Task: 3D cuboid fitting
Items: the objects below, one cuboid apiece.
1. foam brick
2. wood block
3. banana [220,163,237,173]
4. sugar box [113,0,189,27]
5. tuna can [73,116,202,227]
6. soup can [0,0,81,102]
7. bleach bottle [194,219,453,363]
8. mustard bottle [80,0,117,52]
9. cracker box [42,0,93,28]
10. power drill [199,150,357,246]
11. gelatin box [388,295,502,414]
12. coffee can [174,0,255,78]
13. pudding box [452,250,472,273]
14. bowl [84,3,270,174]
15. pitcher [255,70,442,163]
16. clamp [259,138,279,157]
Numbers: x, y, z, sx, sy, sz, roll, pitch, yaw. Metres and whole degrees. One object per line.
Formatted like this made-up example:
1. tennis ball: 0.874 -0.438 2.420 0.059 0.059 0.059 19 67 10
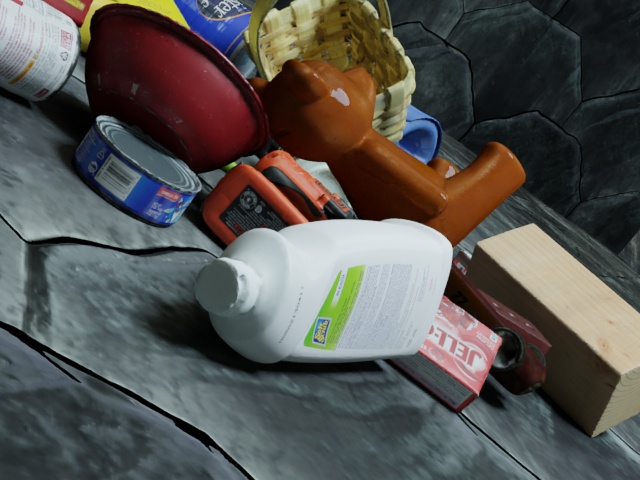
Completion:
1. foam brick: 0.166 0.091 1.005 0.078 0.051 0.053 31 13 -25
2. wood block: 0.245 0.086 1.082 0.090 0.091 0.206 -17 47 -33
3. banana: -0.131 -0.109 0.952 0.069 0.037 0.198 41 7 -38
4. sugar box: -0.189 -0.234 1.116 0.093 0.048 0.176 13 37 -42
5. tuna can: -0.126 -0.047 0.736 0.086 0.034 0.086 35 12 -9
6. soup can: -0.225 -0.144 0.736 0.102 0.068 0.069 25 18 -46
7. bleach bottle: 0.004 0.027 0.671 0.068 0.102 0.250 18 3 27
8. mustard bottle: -0.249 -0.233 1.017 0.191 0.058 0.096 39 4 5
9. cracker box: -0.283 -0.244 0.811 0.214 0.072 0.164 25 1 43
10. power drill: -0.006 0.001 0.850 0.184 0.057 0.187 43 11 9
11. gelatin box: 0.091 0.079 0.824 0.089 0.030 0.073 37 39 1
12. coffee can: -0.143 -0.265 1.325 0.140 0.103 0.102 39 12 6
13. pudding box: 0.210 0.066 1.251 0.113 0.039 0.090 29 14 -39
14. bowl: -0.119 -0.099 0.796 0.162 0.055 0.162 28 -24 13
15. pitcher: 0.029 -0.151 1.371 0.243 0.149 0.144 41 28 30
16. clamp: -0.053 -0.125 1.218 0.164 0.036 0.210 30 16 -31
